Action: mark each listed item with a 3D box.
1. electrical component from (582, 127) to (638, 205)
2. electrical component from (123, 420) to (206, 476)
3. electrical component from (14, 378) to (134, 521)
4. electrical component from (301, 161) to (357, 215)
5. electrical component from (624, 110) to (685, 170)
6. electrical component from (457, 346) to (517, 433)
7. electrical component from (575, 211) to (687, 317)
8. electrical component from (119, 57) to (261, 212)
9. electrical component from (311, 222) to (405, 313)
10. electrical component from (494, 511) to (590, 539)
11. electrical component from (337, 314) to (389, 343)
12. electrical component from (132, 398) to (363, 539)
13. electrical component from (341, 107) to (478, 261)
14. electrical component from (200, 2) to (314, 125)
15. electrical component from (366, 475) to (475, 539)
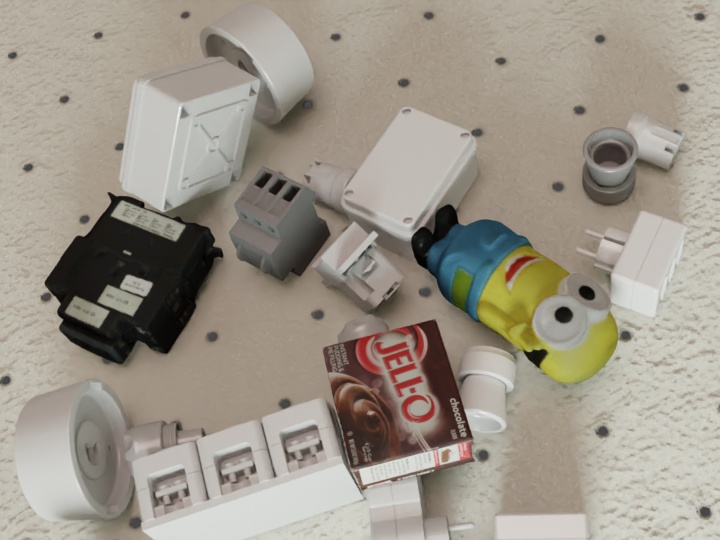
[{"bbox_3d":[0.209,-0.086,0.901,0.045,0.055,0.045,-5,61,8],"label":"electrical component"},{"bbox_3d":[-0.154,0.140,0.855,0.062,0.043,0.043,-13,60,2],"label":"electrical component"},{"bbox_3d":[-0.226,0.143,0.834,0.060,0.108,0.108,-12,60,12],"label":"electrical component"},{"bbox_3d":[-0.024,-0.074,0.950,0.046,0.040,0.040,20,67,27],"label":"electrical component"},{"bbox_3d":[0.248,-0.110,0.917,0.046,0.040,0.040,26,69,16],"label":"electrical component"},{"bbox_3d":[0.096,0.092,0.832,0.045,0.045,0.055,8,63,15],"label":"electrical component"},{"bbox_3d":[0.213,-0.011,0.864,0.077,0.047,0.065,21,68,21],"label":"electrical component"},{"bbox_3d":[-0.148,-0.120,0.937,0.056,0.108,0.109,31,34,22],"label":"electrical component"},{"bbox_3d":[0.000,0.000,0.885,0.064,0.081,0.042,42,75,-3],"label":"electrical component"},{"bbox_3d":[0.129,0.214,0.757,0.066,0.047,0.076,-3,61,9],"label":"electrical component"},{"bbox_3d":[0.010,0.071,0.861,0.043,0.043,0.062,-23,61,-2],"label":"electrical component"},{"bbox_3d":[-0.083,0.154,0.807,0.150,0.089,0.061,-19,60,1],"label":"electrical component"},{"bbox_3d":[0.044,-0.076,0.926,0.078,0.057,0.113,26,69,22],"label":"electrical component"},{"bbox_3d":[-0.089,-0.195,0.992,0.108,0.108,0.060,37,68,26],"label":"electrical component"},{"bbox_3d":[0.048,0.199,0.778,0.074,0.052,0.138,-10,60,5],"label":"electrical component"}]
